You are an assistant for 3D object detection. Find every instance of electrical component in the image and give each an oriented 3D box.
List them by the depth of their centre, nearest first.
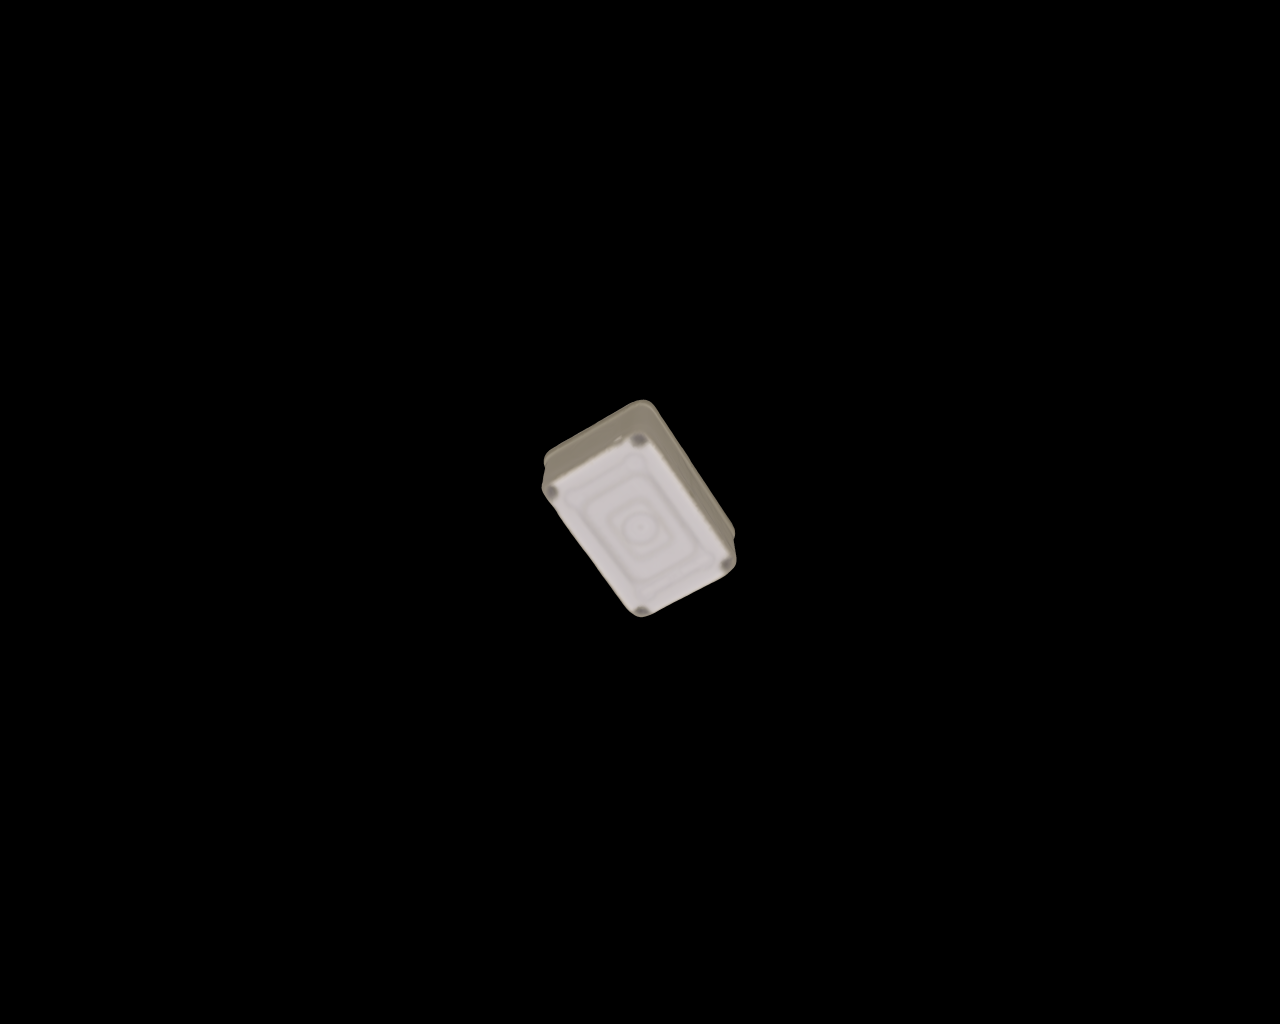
[{"bbox_3d":[0.001,-0.003,0.650,0.078,0.113,0.057,-29,24,14],"label":"electrical component"}]
